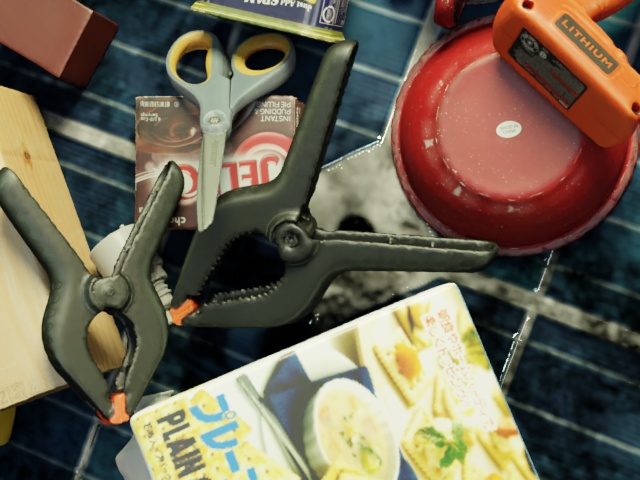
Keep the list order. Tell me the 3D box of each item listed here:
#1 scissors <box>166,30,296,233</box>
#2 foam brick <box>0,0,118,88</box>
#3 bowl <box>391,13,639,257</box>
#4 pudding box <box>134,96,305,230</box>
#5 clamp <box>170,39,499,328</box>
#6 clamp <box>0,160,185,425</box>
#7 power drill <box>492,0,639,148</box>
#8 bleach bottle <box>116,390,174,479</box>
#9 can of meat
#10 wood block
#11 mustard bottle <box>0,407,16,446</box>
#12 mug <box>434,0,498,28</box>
[{"bbox_3d":[-0.048,-0.080,0.671,0.096,0.016,0.202,-15,43,-7],"label":"scissors"},{"bbox_3d":[-0.191,-0.149,0.744,0.078,0.051,0.053,31,94,10],"label":"foam brick"},{"bbox_3d":[0.121,-0.070,0.676,0.162,0.055,0.162,0,90,12],"label":"bowl"},{"bbox_3d":[-0.068,-0.051,0.723,0.113,0.039,0.090,1,91,12],"label":"pudding box"},{"bbox_3d":[-0.004,0.001,0.676,0.210,0.036,0.164,-41,92,18],"label":"clamp"},{"bbox_3d":[-0.128,0.027,0.674,0.120,0.039,0.171,-14,90,-19],"label":"clamp"},{"bbox_3d":[0.209,-0.143,0.630,0.184,0.057,0.187,43,74,9],"label":"power drill"},{"bbox_3d":[-0.096,0.229,0.717,0.103,0.068,0.251,-14,83,18],"label":"bleach bottle"},{"bbox_3d":[-0.026,-0.180,0.698,0.102,0.057,0.084,16,103,16],"label":"can of meat"},{"bbox_3d":[-0.217,0.007,0.728,0.090,0.090,0.206,-21,85,12],"label":"wood block"},{"bbox_3d":[-0.283,0.120,0.689,0.096,0.191,0.058,13,91,12],"label":"mustard bottle"},{"bbox_3d":[0.094,-0.191,0.669,0.093,0.081,0.117,21,94,11],"label":"mug"}]
